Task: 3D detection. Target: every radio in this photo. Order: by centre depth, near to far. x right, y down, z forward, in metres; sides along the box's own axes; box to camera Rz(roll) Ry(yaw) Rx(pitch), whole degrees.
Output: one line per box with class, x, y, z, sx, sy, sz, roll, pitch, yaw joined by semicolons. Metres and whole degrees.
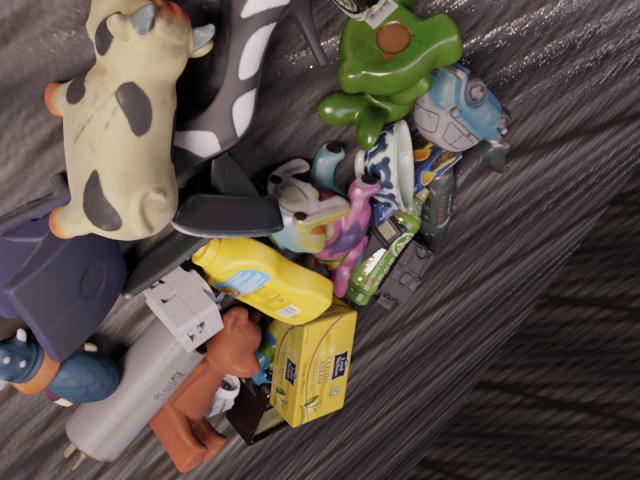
radio;-0.048;0.259;0.961;0.229;0.073;0.131;-13;133;-47

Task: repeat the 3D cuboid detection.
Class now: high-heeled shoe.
high-heeled shoe;-0.103;-0.161;0.464;0.249;0.086;0.145;-35;119;-1

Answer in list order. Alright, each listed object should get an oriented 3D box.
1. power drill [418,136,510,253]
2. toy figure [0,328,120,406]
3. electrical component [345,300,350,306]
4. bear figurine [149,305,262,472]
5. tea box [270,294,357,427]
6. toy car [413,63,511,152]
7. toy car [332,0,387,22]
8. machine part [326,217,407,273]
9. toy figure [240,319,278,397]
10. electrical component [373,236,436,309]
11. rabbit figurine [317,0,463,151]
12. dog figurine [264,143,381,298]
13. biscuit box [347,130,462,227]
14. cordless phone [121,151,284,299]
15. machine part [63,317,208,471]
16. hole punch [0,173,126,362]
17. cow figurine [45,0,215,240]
power drill;0.253;-0.096;0.992;0.207;0.086;0.231;-37;145;-9
toy figure;-0.272;0.130;0.544;0.058;0.064;0.154;-18;150;18
electrical component;0.019;0.148;0.967;0.102;0.045;0.078;-17;164;-40
bear figurine;-0.135;0.190;0.727;0.196;0.132;0.120;-42;165;-5
tea box;-0.011;0.173;0.783;0.098;0.068;0.169;-11;116;-36
toy car;0.187;-0.180;0.759;0.161;0.109;0.103;29;105;-41
toy car;0.014;-0.283;0.477;0.073;0.056;0.201;-54;144;-2
machine part;0.062;0.003;0.849;0.139;0.084;0.039;-41;-179;0
toy figure;-0.055;0.157;0.839;0.180;0.082;0.089;-41;144;-11
electrical component;0.142;0.055;0.962;0.134;0.058;0.115;-57;-174;10
rabbit figurine;0.082;-0.181;0.631;0.159;0.121;0.170;-52;164;-4
dog figurine;-0.001;-0.002;0.718;0.191;0.109;0.219;-32;147;-32
biscuit box;0.133;-0.106;0.825;0.203;0.063;0.059;-40;147;-18
cordless phone;-0.131;0.000;0.526;0.184;0.147;0.088;-41;108;-2
machine part;-0.217;0.175;0.643;0.243;0.079;0.079;-48;149;-4
hole punch;-0.226;0.029;0.471;0.116;0.092;0.142;-38;144;-29
cow figurine;-0.143;-0.096;0.401;0.085;0.127;0.194;-3;94;-55
